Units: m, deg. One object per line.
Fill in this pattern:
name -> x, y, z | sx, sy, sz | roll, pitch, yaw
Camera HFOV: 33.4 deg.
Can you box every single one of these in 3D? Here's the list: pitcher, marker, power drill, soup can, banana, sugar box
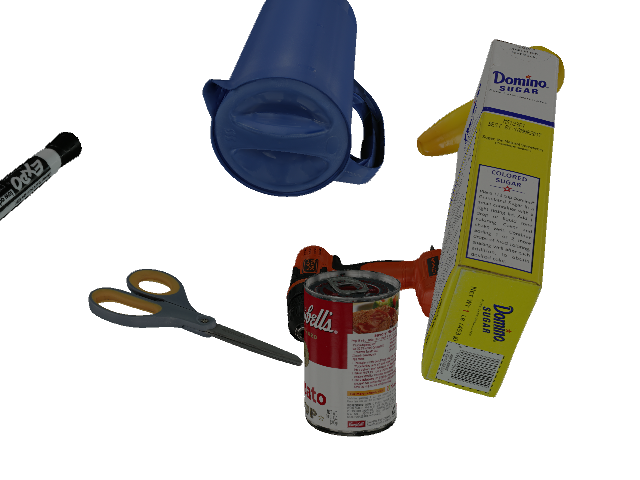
pitcher -> -0.016, -0.159, 1.079 | 0.145, 0.149, 0.242 | -9, 37, 15
marker -> -0.183, -0.036, 0.655 | 0.020, 0.020, 0.121 | 0, 30, 23
power drill -> 0.054, 0.060, 1.242 | 0.187, 0.057, 0.184 | 0, 28, 3
soup can -> 0.022, 0.078, 0.755 | 0.068, 0.102, 0.068 | 0, 15, 0
banana -> 0.148, -0.114, 0.849 | 0.070, 0.037, 0.197 | -12, 20, 40
sugar box -> 0.092, -0.016, 0.564 | 0.048, 0.176, 0.093 | 15, -42, 4

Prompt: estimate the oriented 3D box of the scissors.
scissors -> -0.105, 0.065, 0.953 | 0.202, 0.016, 0.096 | 11, 28, 7
